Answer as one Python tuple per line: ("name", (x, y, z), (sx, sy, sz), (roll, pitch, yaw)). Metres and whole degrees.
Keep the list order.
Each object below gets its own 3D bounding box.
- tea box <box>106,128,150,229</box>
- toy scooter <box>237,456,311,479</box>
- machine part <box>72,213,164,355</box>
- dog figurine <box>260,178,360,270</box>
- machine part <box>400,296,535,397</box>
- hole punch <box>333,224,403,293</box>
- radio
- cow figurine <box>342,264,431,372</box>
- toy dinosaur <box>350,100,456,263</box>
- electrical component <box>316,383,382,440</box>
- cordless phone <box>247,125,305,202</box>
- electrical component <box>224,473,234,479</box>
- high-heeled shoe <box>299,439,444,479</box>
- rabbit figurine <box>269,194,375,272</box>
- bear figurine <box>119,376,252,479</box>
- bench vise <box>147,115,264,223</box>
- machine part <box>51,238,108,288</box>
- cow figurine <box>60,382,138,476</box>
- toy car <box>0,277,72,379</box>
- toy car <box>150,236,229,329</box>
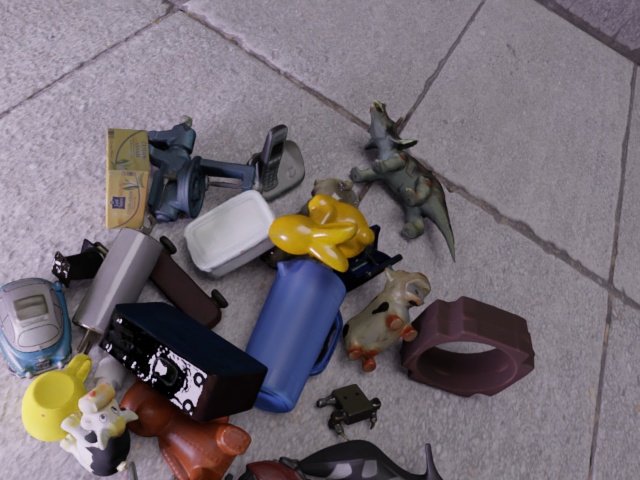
("tea box", (-0.342, -0.104, 0.947), (0.068, 0.169, 0.098), (0, 59, -24))
("toy scooter", (-0.032, 0.394, 0.792), (0.135, 0.075, 0.184), (-23, 72, -33))
("machine part", (-0.321, 0.069, 0.861), (0.079, 0.079, 0.243), (23, 70, -7))
("dog figurine", (-0.024, -0.034, 1.042), (0.121, 0.172, 0.190), (37, 42, 19))
("machine part", (0.264, 0.197, 0.978), (0.201, 0.201, 0.087), (20, 49, -9))
("hole punch", (0.082, 0.040, 1.064), (0.142, 0.115, 0.092), (-30, 79, -34))
("radio", (-0.203, 0.171, 0.790), (0.230, 0.073, 0.131), (24, 6, 26))
("cow figurine", (0.122, 0.132, 0.980), (0.085, 0.195, 0.127), (37, 17, -34))
("toy dinosaur", (0.216, -0.132, 1.253), (0.192, 0.131, 0.405), (-30, 79, -36))
("electrical component", (0.054, 0.293, 0.923), (0.102, 0.045, 0.078), (-12, 34, -33))
("cordless phone", (-0.082, -0.178, 1.105), (0.089, 0.184, 0.146), (44, 51, 16))
("electrical component", (-0.138, 0.394, 0.747), (0.048, 0.074, 0.119), (29, 48, -1))
("high-heeled shoe", (0.091, 0.404, 0.862), (0.249, 0.086, 0.145), (-3, 88, -5))
("rabbit figurine", (-0.002, -0.003, 0.923), (0.173, 0.121, 0.163), (2, 20, -39))
("bear figurine", (-0.207, 0.269, 0.771), (0.196, 0.132, 0.120), (37, 76, -4))
("bench vise", (-0.225, -0.133, 1.038), (0.241, 0.128, 0.223), (7, 60, 2))
("machine part", (-0.383, 0.037, 0.882), (0.084, 0.039, 0.139), (43, 14, 3))
("cow figurine", (-0.288, 0.259, 0.715), (0.098, 0.167, 0.068), (43, 46, 11))
("toy car", (-0.431, 0.116, 0.797), (0.109, 0.103, 0.162), (-13, 61, -29))
("toy car", (-0.250, 0.078, 0.934), (0.202, 0.053, 0.089), (43, 71, 11))
